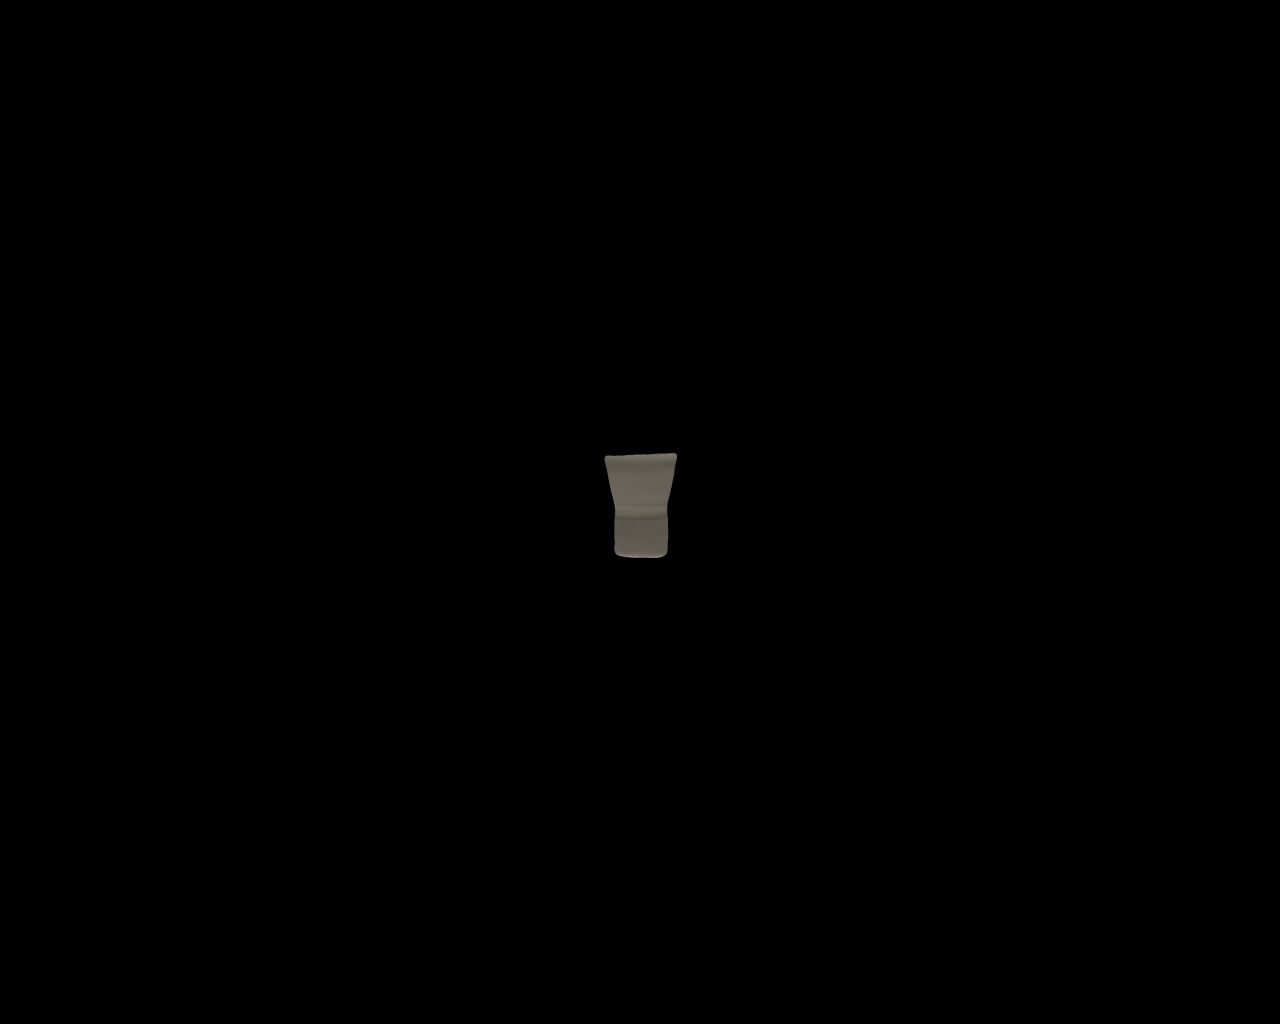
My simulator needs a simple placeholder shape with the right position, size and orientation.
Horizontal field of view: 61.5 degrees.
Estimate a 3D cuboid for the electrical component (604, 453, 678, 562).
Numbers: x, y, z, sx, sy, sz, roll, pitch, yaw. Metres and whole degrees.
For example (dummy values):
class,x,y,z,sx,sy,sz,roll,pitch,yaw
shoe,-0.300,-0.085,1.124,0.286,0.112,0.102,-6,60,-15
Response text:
class,x,y,z,sx,sy,sz,roll,pitch,yaw
electrical component,0.001,-0.003,0.650,0.044,0.065,0.044,0,4,0
